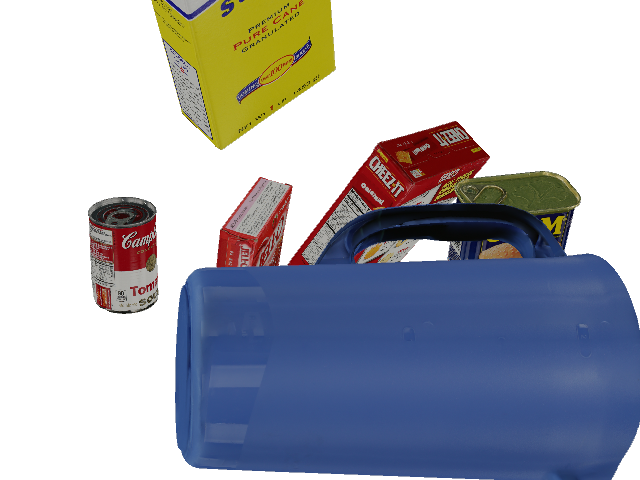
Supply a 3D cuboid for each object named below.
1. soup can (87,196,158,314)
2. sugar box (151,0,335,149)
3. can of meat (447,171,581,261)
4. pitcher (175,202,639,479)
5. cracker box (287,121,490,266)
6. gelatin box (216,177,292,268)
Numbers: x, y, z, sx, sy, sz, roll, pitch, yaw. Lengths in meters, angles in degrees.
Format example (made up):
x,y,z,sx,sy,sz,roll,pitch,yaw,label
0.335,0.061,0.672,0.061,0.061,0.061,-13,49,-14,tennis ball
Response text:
x,y,z,sx,sy,sz,roll,pitch,yaw,label
-0.201,0.015,1.092,0.068,0.102,0.068,2,26,-1,soup can
-0.041,-0.134,0.565,0.093,0.048,0.176,-38,-23,-16,sugar box
0.160,-0.006,0.903,0.102,0.084,0.057,-6,36,-15,can of meat
0.043,0.062,0.603,0.242,0.145,0.149,2,16,-11,pitcher
0.076,-0.034,1.244,0.163,0.072,0.214,-22,-25,-49,cracker box
-0.050,0.006,0.783,0.030,0.073,0.089,16,32,8,gelatin box
